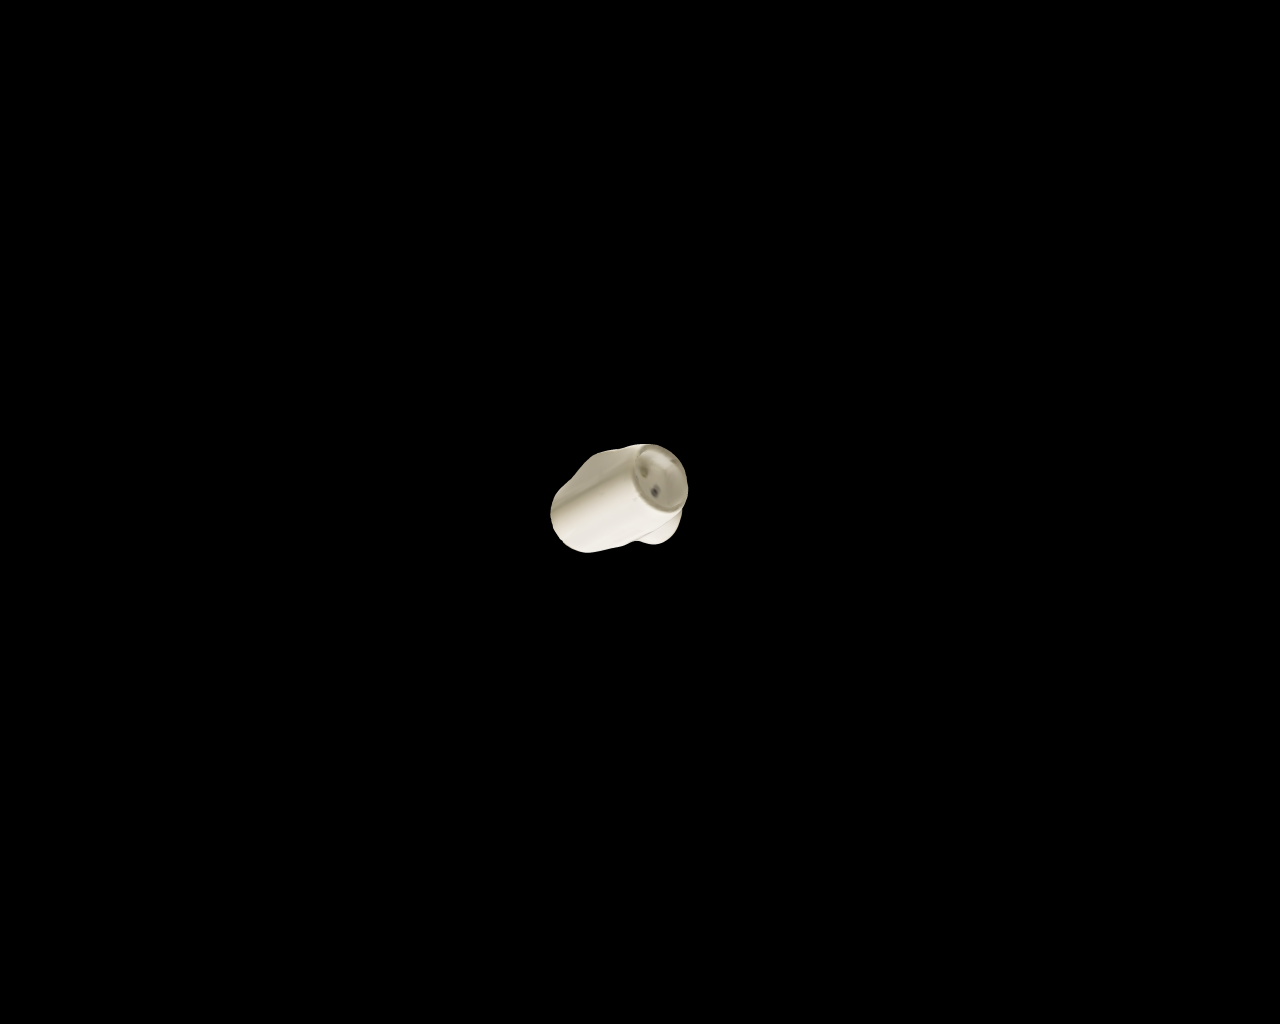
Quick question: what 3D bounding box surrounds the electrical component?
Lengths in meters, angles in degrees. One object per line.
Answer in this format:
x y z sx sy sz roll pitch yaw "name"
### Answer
0.001 -0.003 0.650 0.079 0.043 0.077 21 -33 -36 "electrical component"
